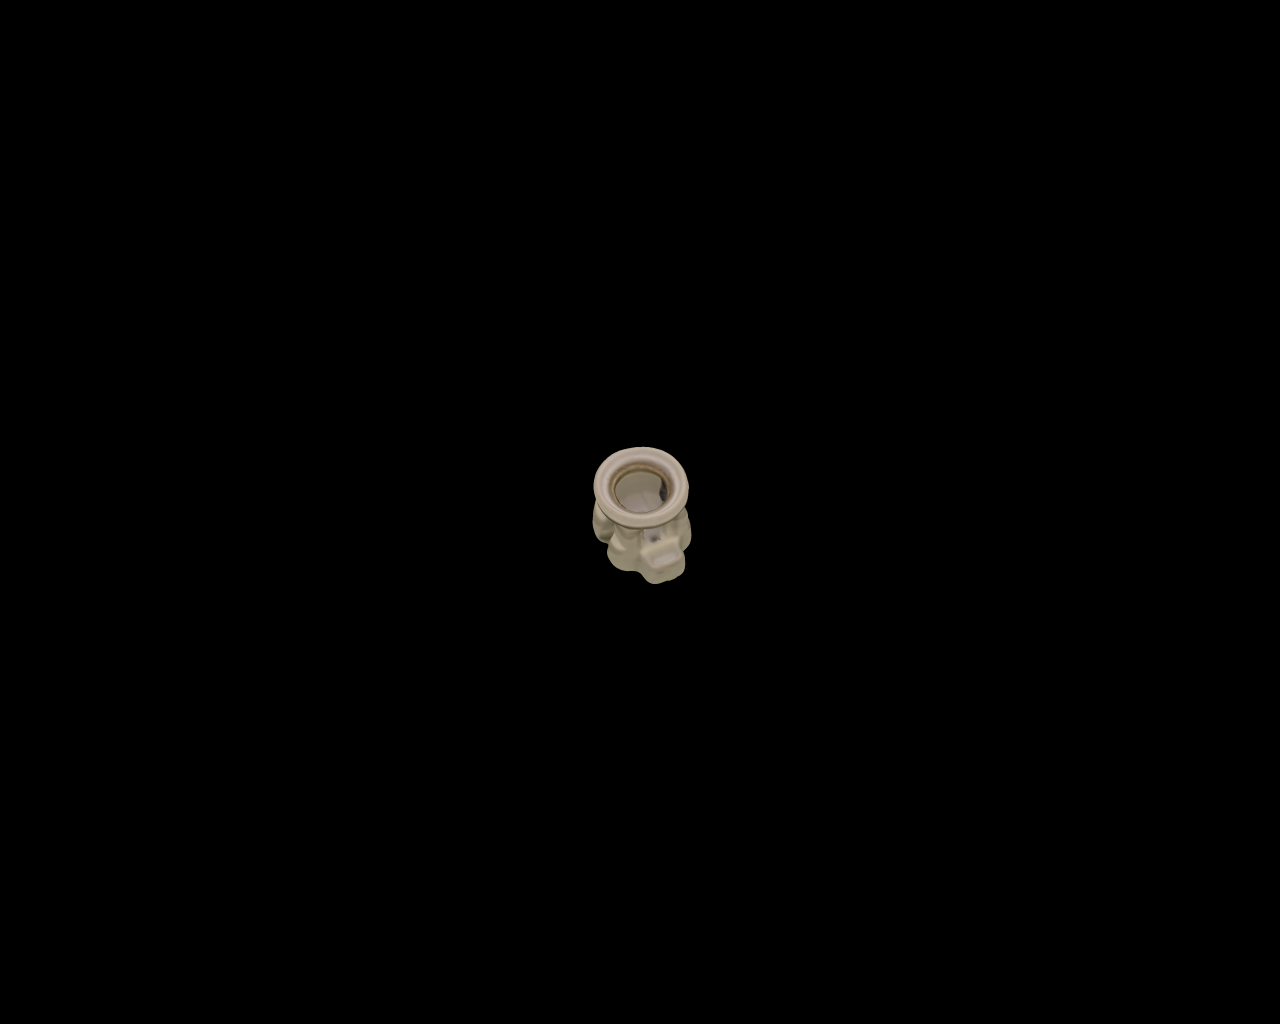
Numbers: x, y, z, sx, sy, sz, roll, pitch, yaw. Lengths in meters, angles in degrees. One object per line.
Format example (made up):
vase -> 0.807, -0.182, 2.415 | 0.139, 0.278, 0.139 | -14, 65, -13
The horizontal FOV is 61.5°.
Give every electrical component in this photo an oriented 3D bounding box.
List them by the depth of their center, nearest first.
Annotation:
electrical component -> 0.001, -0.003, 0.650 | 0.058, 0.078, 0.056 | -21, -32, -14
